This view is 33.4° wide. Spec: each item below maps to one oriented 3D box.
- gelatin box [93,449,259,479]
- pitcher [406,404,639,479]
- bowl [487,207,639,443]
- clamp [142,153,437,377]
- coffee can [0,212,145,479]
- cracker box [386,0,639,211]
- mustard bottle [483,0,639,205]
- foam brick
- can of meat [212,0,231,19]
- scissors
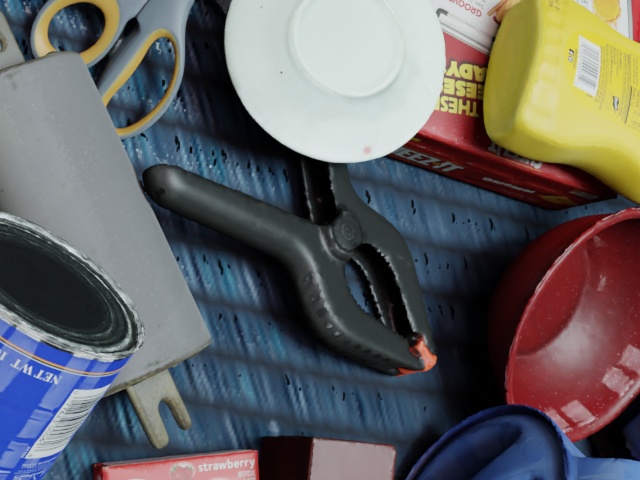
[{"bbox_3d":[-0.076,0.154,0.578,0.089,0.030,0.073,0,82,-25],"label":"gelatin box"},{"bbox_3d":[0.166,0.211,0.611,0.242,0.149,0.145,41,86,-21],"label":"pitcher"},{"bbox_3d":[0.157,0.046,0.665,0.161,0.055,0.162,-18,122,-31],"label":"bowl"},{"bbox_3d":[-0.004,0.001,0.615,0.164,0.036,0.210,-40,105,-43],"label":"clamp"},{"bbox_3d":[-0.160,0.070,0.480,0.102,0.103,0.140,33,104,-16],"label":"coffee can"},{"bbox_3d":[0.122,-0.143,0.693,0.164,0.072,0.213,16,77,-21],"label":"cracker box"},{"bbox_3d":[0.192,-0.072,0.641,0.191,0.058,0.096,20,66,-20],"label":"mustard bottle"},{"bbox_3d":[0.002,0.136,0.591,0.051,0.078,0.053,11,77,-21],"label":"foam brick"},{"bbox_3d":[-0.029,-0.177,0.637,0.102,0.058,0.084,-38,97,-24],"label":"can of meat"},{"bbox_3d":[-0.088,-0.154,0.589,0.096,0.016,0.202,26,96,-6],"label":"scissors"}]
